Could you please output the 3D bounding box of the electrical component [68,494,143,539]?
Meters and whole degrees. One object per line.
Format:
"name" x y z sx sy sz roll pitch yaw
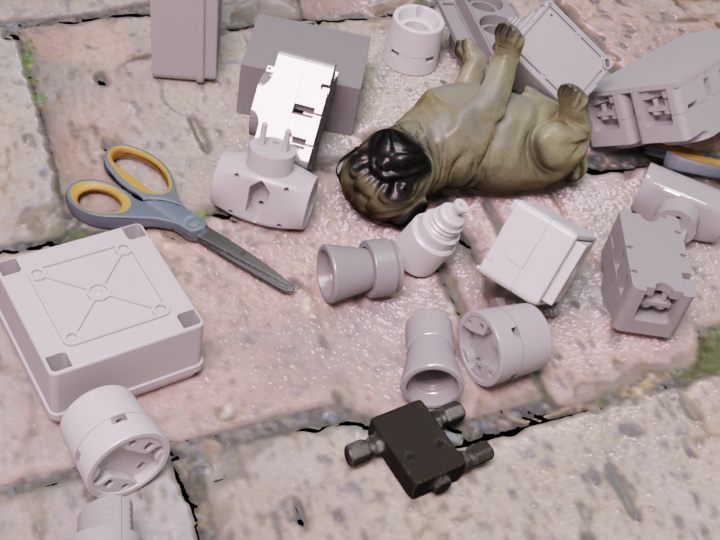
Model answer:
"electrical component" -0.145 0.165 0.612 0.043 0.043 0.081 0 47 -13

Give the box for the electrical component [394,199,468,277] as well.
"electrical component" 0.057 -0.027 0.827 0.040 0.078 0.040 18 49 -22

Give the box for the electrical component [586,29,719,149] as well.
"electrical component" 0.302 -0.168 0.993 0.186 0.060 0.105 -31 21 -35

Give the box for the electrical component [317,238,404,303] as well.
"electrical component" 0.000 0.000 0.807 0.055 0.045 0.045 -6 48 -19

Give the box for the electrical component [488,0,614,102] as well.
"electrical component" 0.159 -0.184 0.940 0.096 0.061 0.061 43 78 -8

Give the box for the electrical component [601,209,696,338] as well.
"electrical component" 0.223 0.005 0.845 0.050 0.055 0.089 9 45 -5

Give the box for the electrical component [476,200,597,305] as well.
"electrical component" 0.141 -0.011 0.820 0.061 0.061 0.096 33 12 19

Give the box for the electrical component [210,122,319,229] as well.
"electrical component" -0.072 -0.078 0.843 0.077 0.079 0.043 16 33 3

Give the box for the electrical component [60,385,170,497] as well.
"electrical component" -0.153 0.104 0.664 0.055 0.055 0.047 -20 50 -29

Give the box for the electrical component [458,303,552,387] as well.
"electrical component" 0.105 0.052 0.774 0.047 0.055 0.055 -11 49 -27

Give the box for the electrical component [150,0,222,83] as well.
"electrical component" -0.152 -0.231 0.951 0.057 0.113 0.078 3 45 -6

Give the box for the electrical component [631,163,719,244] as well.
"electrical component" 0.271 -0.047 0.915 0.077 0.044 0.079 24 45 10

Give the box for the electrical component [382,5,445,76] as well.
"electrical component" 0.052 -0.222 1.035 0.055 0.047 0.055 7 45 -7

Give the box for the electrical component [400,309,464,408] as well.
"electrical component" 0.050 0.060 0.763 0.044 0.044 0.065 7 40 -6

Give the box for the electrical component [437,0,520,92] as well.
"electrical component" 0.124 -0.209 1.027 0.079 0.063 0.121 -3 47 -16

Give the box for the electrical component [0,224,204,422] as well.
"electrical component" -0.176 0.033 0.726 0.109 0.056 0.108 -19 53 -28

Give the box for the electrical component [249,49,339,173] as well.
"electrical component" -0.057 -0.130 0.888 0.056 0.050 0.089 15 89 2
